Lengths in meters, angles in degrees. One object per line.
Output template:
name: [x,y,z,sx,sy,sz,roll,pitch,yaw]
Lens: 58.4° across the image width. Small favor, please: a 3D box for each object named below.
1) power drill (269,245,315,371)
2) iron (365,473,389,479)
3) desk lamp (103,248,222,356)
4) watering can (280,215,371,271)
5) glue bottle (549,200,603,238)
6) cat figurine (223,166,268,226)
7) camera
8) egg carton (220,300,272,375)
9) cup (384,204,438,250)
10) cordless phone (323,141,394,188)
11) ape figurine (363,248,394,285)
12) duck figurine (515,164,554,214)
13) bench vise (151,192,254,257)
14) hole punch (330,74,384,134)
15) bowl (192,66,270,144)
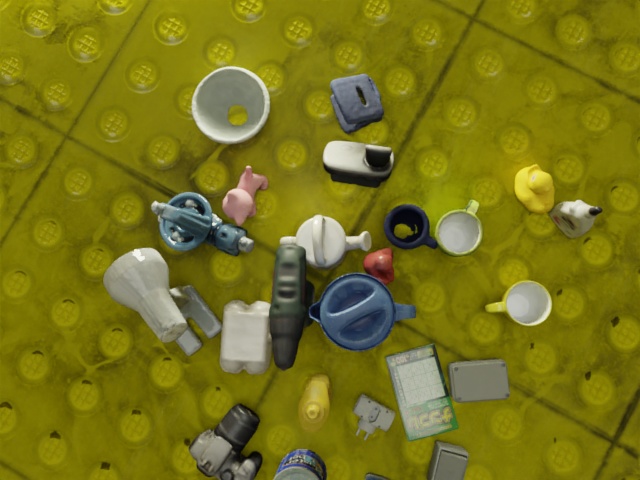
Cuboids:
power drill: [-0.054,0.128,1.113,0.075,0.208,0.230,0,84,3]
iron: [0.174,0.568,1.088,0.118,0.141,0.258,-42,83,-2]
desk lamp: [-0.302,0.125,1.121,0.118,0.213,0.203,-40,83,-2]
watering can: [0.010,0.002,1.132,0.173,0.194,0.101,-22,83,0]
glue bottle: [0.511,-0.048,1.126,0.037,0.173,0.078,-43,83,-2]
cat figurine: [-0.162,-0.093,1.188,0.067,0.118,0.128,18,85,5]
camera: [-0.171,0.410,1.140,0.143,0.101,0.137,36,86,6]
egg carton: [-0.149,0.200,1.179,0.107,0.069,0.150,2,84,3]
cup: [0.186,-0.015,1.176,0.117,0.095,0.092,33,86,6]
cordless phone: [0.078,-0.172,1.153,0.147,0.185,0.094,5,84,3]
ape figurine: [0.127,0.051,1.173,0.076,0.092,0.078,29,86,6]
duck figurine: [0.452,-0.108,1.180,0.077,0.086,0.104,-22,83,0]
bench vise: [-0.234,-0.038,1.134,0.207,0.220,0.121,3,84,3]
hole punch: [0.079,-0.297,1.214,0.101,0.091,0.108,-23,83,0]
bowl: [-0.185,-0.279,1.232,0.167,0.075,0.167,0,84,2]
